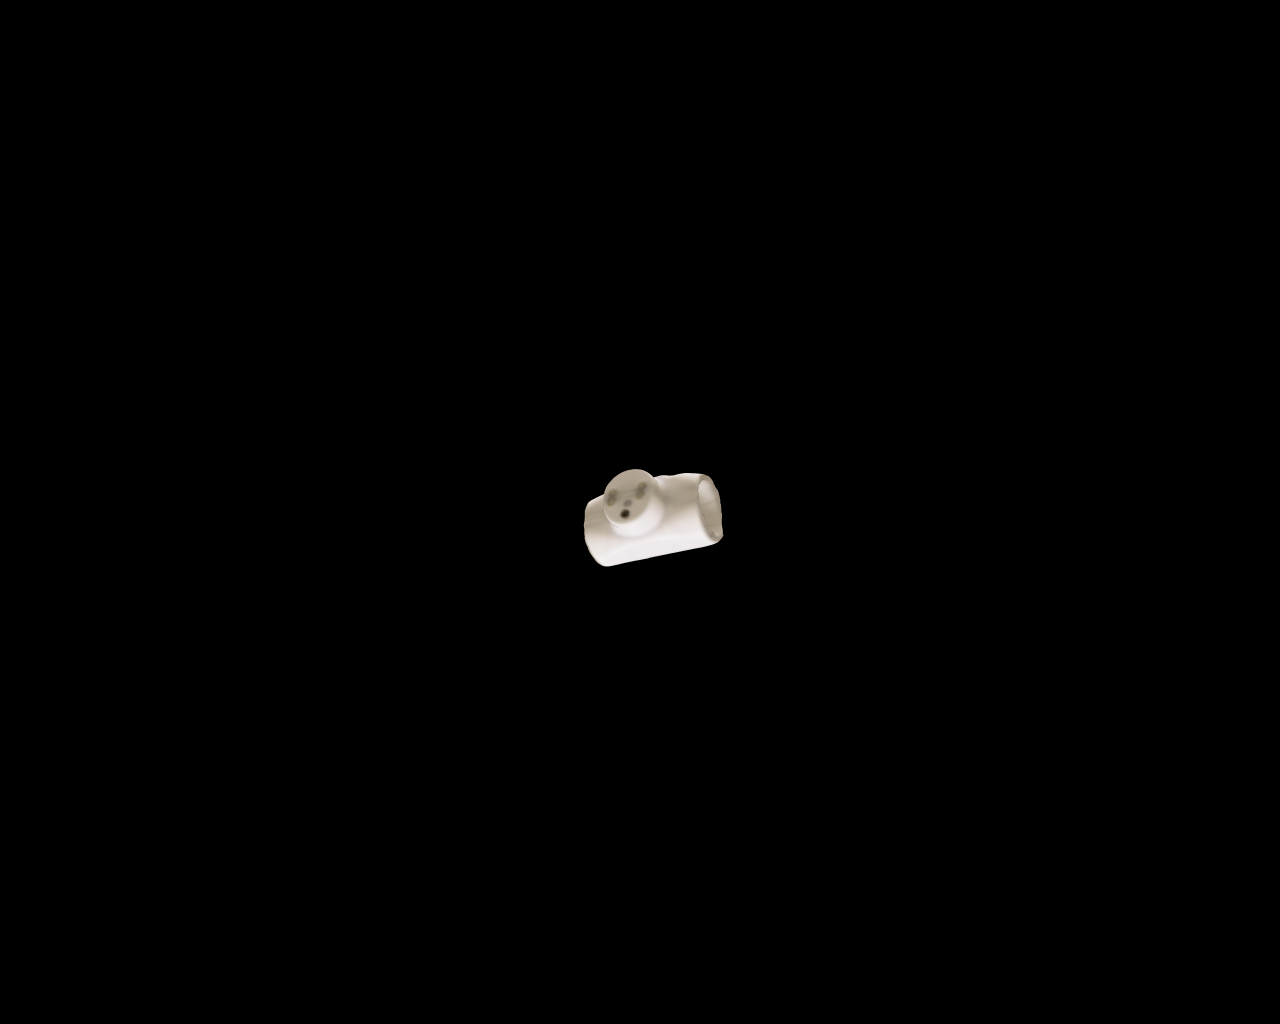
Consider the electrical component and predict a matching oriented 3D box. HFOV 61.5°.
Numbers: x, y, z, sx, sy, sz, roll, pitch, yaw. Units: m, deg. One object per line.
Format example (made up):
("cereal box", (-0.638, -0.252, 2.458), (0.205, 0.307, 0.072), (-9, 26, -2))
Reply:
("electrical component", (0.001, -0.003, 0.650), (0.077, 0.044, 0.079), (-13, -32, 22))
